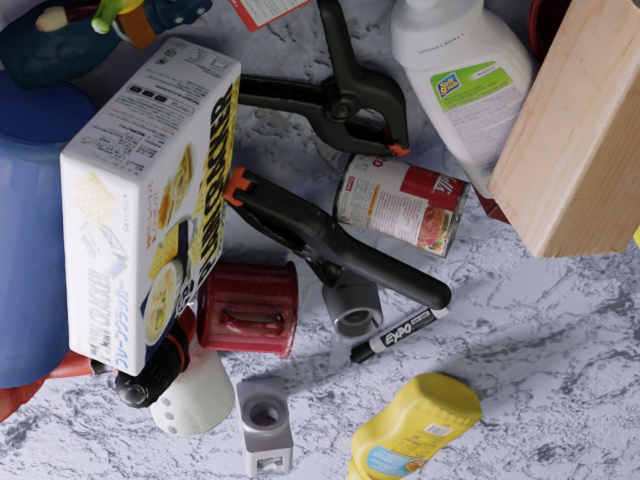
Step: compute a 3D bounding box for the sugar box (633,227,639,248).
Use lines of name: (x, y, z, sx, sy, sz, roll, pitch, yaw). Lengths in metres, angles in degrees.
sugar box: (0.298, -0.045, 0.900, 0.093, 0.176, 0.048, -14, 137, 0)

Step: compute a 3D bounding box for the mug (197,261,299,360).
mug: (-0.066, 0.065, 0.973, 0.081, 0.117, 0.093, 5, 104, -13)

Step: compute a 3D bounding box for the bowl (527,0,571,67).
bowl: (0.228, -0.194, 0.811, 0.162, 0.055, 0.162, -7, 138, -7)

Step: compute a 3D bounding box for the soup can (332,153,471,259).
soup can: (0.069, -0.032, 0.904, 0.102, 0.068, 0.068, 18, 137, 10)

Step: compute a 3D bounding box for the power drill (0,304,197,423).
power drill: (-0.209, 0.116, 0.954, 0.188, 0.184, 0.057, -12, 103, 7)

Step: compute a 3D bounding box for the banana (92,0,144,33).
banana: (-0.091, -0.223, 0.681, 0.037, 0.070, 0.198, 22, 106, -23)

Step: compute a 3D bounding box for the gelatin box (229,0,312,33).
gelatin box: (-0.031, -0.199, 0.755, 0.089, 0.030, 0.073, -26, 135, 13)

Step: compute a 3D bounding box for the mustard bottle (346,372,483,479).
mustard bottle: (0.092, 0.230, 1.229, 0.096, 0.058, 0.192, 20, 128, -31)

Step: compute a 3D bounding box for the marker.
marker: (0.081, 0.096, 1.111, 0.121, 0.020, 0.020, -32, 135, 20)

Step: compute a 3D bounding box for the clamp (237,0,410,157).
clamp: (0.004, -0.113, 0.854, 0.120, 0.039, 0.171, -23, 135, 26)

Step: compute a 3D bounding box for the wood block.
wood block: (0.214, -0.092, 0.791, 0.090, 0.090, 0.206, -3, 134, -25)

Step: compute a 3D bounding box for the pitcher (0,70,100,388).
pitcher: (-0.250, -0.005, 0.829, 0.145, 0.149, 0.243, 19, 128, -5)

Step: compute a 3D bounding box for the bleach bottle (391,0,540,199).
bleach bottle: (0.124, -0.127, 0.822, 0.103, 0.068, 0.250, -26, 144, 12)

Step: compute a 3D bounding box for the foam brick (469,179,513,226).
foam brick: (0.186, -0.044, 0.964, 0.078, 0.051, 0.053, 20, 125, -32)

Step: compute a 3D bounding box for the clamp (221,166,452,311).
clamp: (-0.006, 0.001, 0.924, 0.209, 0.036, 0.165, 32, 165, -29)
